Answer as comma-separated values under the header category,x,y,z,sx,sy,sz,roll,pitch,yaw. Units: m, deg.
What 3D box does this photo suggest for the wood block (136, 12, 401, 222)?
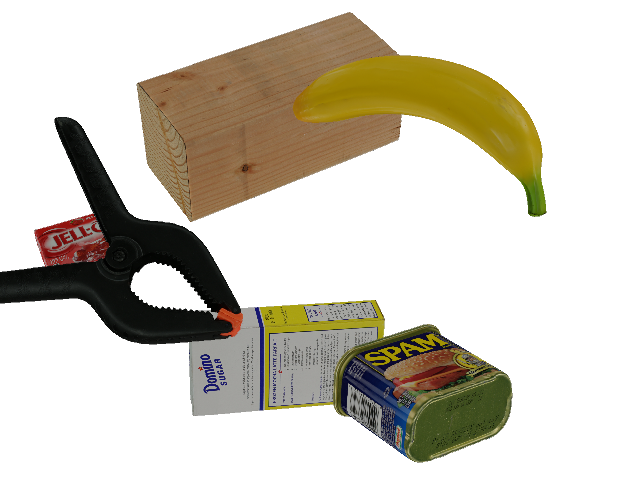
category,x,y,z,sx,sy,sz,roll,pitch,yaw
wood block,-0.039,-0.108,0.905,0.205,0.091,0.090,-23,50,-22

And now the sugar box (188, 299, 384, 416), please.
category,x,y,z,sx,sy,sz,roll,pitch,yaw
sugar box,-0.032,0.107,0.983,0.176,0.093,0.048,-1,25,-8

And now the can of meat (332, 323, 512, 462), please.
category,x,y,z,sx,sy,sz,roll,pitch,yaw
can of meat,0.074,0.109,0.763,0.101,0.057,0.084,-13,27,-34

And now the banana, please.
category,x,y,z,sx,sy,sz,roll,pitch,yaw
banana,0.062,-0.081,0.663,0.198,0.070,0.037,27,9,35

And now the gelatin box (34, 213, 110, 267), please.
category,x,y,z,sx,sy,sz,roll,pitch,yaw
gelatin box,-0.233,0.008,1.063,0.089,0.030,0.073,-16,43,-16

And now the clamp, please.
category,x,y,z,sx,sy,sz,roll,pitch,yaw
clamp,-0.149,0.006,0.791,0.210,0.164,0.036,21,-20,0
